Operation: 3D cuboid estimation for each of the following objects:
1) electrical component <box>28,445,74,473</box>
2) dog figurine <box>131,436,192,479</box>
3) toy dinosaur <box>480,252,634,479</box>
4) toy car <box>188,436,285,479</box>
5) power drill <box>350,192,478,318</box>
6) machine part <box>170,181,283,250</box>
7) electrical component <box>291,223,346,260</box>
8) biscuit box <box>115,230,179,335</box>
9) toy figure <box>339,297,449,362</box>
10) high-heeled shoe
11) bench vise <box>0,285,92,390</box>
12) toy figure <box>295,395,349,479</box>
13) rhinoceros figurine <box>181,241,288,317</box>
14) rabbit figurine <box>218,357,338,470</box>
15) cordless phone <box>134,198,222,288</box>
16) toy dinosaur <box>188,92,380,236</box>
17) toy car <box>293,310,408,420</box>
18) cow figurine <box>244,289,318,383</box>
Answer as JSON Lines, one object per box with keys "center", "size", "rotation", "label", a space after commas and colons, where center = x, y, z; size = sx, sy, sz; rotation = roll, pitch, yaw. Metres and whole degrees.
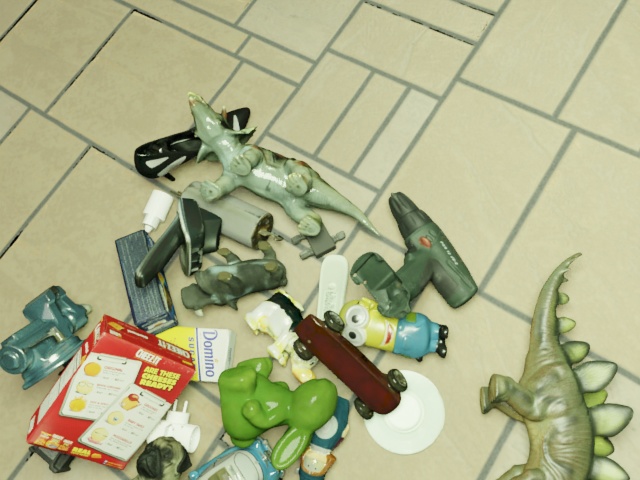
{"center": [-0.435, 0.333, 0.935], "size": [0.075, 0.047, 0.119], "rotation": [34, 81, 18], "label": "electrical component"}
{"center": [-0.291, 0.406, 0.852], "size": [0.172, 0.121, 0.190], "rotation": [-7, 51, 41], "label": "dog figurine"}
{"center": [0.345, 0.248, 0.801], "size": [0.199, 0.105, 0.471], "rotation": [1, 79, 2], "label": "toy dinosaur"}
{"center": [-0.139, 0.383, 0.835], "size": [0.162, 0.102, 0.109], "rotation": [-36, 69, -2], "label": "toy car"}
{"center": [0.142, 0.029, 0.885], "size": [0.232, 0.207, 0.086], "rotation": [52, 128, 14], "label": "power drill"}
{"center": [-0.177, -0.047, 1.012], "size": [0.243, 0.079, 0.079], "rotation": [23, 76, 17], "label": "machine part"}
{"center": [-0.002, -0.003, 0.994], "size": [0.094, 0.021, 0.063], "rotation": [-27, 67, 0], "label": "electrical component"}
{"center": [-0.316, 0.074, 0.976], "size": [0.063, 0.059, 0.203], "rotation": [-23, 55, -6], "label": "biscuit box"}
{"center": [0.118, 0.150, 0.887], "size": [0.180, 0.089, 0.082], "rotation": [10, 73, 5], "label": "toy figure"}
{"center": [-0.248, -0.205, 1.046], "size": [0.249, 0.145, 0.086], "rotation": [-45, 70, -6], "label": "high-heeled shoe"}
{"center": [-0.435, 0.205, 0.934], "size": [0.129, 0.224, 0.240], "rotation": [-35, 98, 1], "label": "bench vise"}
{"center": [0.001, 0.322, 0.857], "size": [0.064, 0.057, 0.154], "rotation": [8, 71, 40], "label": "toy figure"}
{"center": [-0.153, 0.072, 0.953], "size": [0.190, 0.112, 0.073], "rotation": [-16, 51, -9], "label": "rhinoceros figurine"}
{"center": [-0.058, 0.258, 0.811], "size": [0.170, 0.121, 0.159], "rotation": [-4, 79, 12], "label": "rabbit figurine"}
{"center": [-0.257, 0.030, 0.943], "size": [0.089, 0.146, 0.184], "rotation": [28, 53, 5], "label": "cordless phone"}
{"center": [-0.079, -0.117, 0.988], "size": [0.405, 0.192, 0.131], "rotation": [27, 120, -8], "label": "toy dinosaur"}
{"center": [0.046, 0.194, 0.848], "size": [0.202, 0.053, 0.089], "rotation": [43, 110, 0], "label": "toy car"}
{"center": [-0.046, 0.166, 0.918], "size": [0.098, 0.068, 0.167], "rotation": [-40, 69, -13], "label": "cow figurine"}
